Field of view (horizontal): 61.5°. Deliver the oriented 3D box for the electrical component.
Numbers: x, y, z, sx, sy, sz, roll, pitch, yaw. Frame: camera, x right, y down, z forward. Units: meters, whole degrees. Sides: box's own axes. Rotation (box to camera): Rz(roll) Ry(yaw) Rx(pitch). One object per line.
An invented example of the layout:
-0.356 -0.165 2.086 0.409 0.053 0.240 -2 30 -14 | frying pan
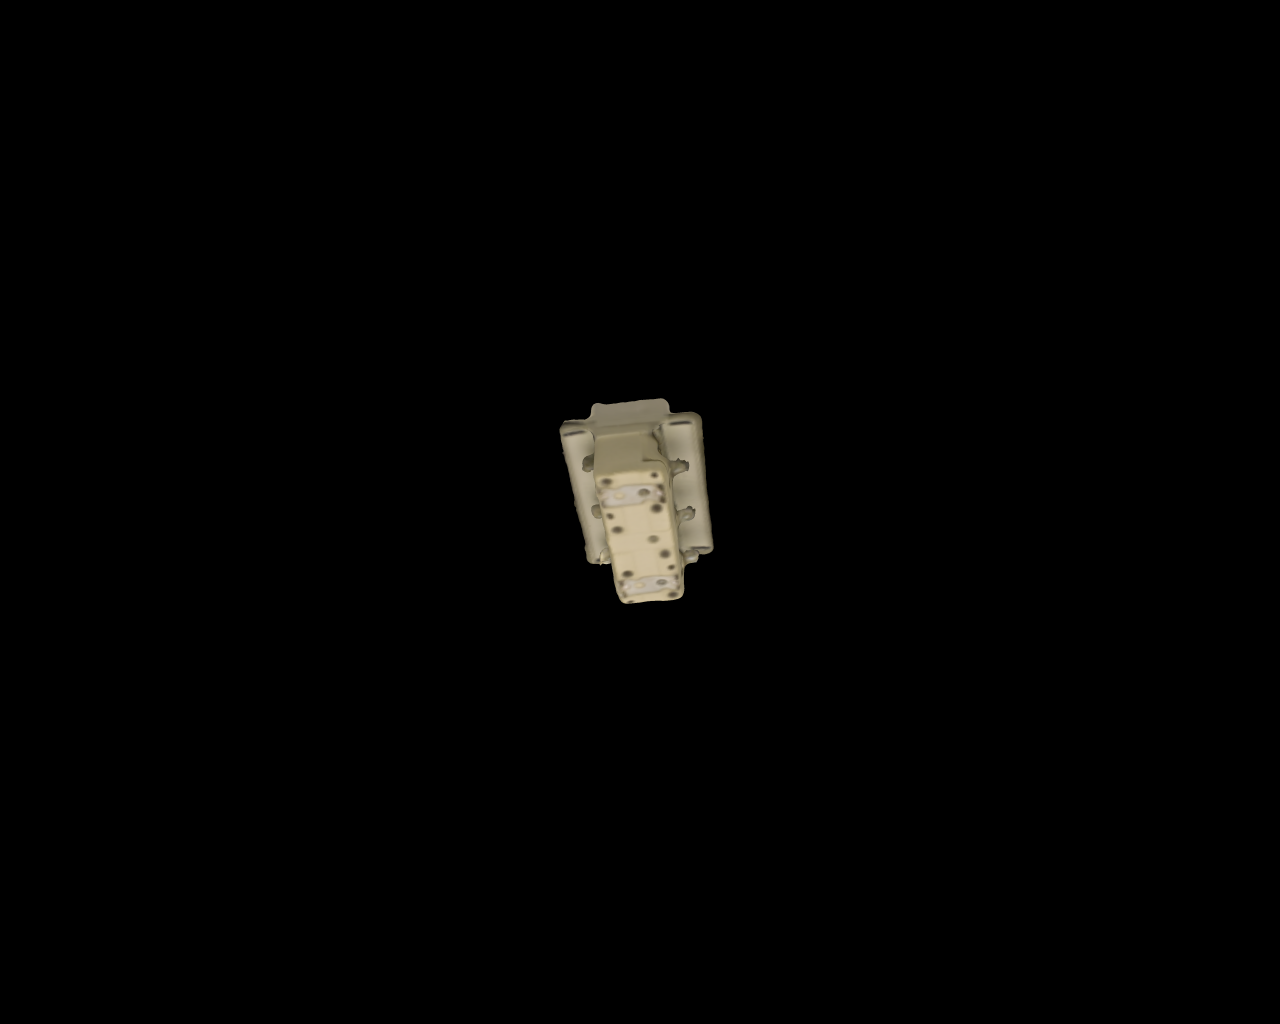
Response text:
0.001 -0.003 0.650 0.079 0.063 0.121 -4 -43 4 | electrical component
